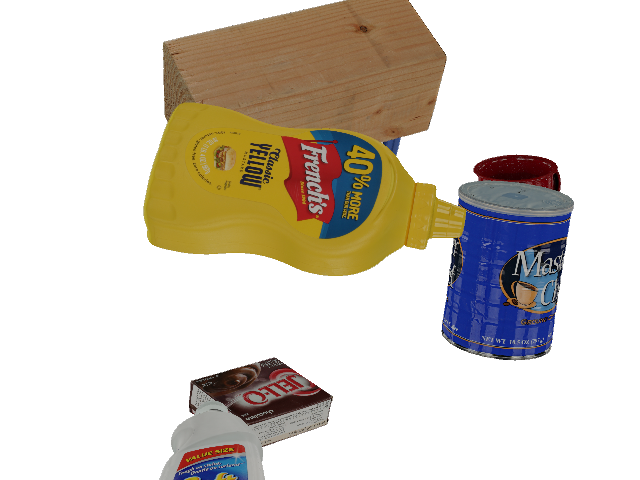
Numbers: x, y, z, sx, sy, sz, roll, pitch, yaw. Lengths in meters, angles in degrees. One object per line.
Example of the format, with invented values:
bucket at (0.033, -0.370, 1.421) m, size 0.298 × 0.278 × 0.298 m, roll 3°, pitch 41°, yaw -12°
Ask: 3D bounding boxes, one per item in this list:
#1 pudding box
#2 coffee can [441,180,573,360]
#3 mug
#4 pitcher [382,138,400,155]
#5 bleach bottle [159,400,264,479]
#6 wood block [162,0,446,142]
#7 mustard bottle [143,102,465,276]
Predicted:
pudding box at (-0.059, 0.159, 1.046) m, size 0.113 × 0.039 × 0.090 m, roll -13°, pitch 29°, yaw -41°
coffee can at (0.169, 0.025, 0.976) m, size 0.103 × 0.140 × 0.103 m, roll 5°, pitch 16°, yaw -2°
mug at (0.231, -0.048, 1.218) m, size 0.117 × 0.081 × 0.093 m, roll -21°, pitch 27°, yaw -35°
pitcher at (0.012, -0.117, 1.399) m, size 0.144 × 0.243 × 0.149 m, roll 0°, pitch 23°, yaw -18°
bleach bottle at (-0.092, 0.208, 0.825) m, size 0.102 × 0.068 × 0.251 m, roll -3°, pitch 27°, yaw -4°
wood block at (-0.015, -0.124, 0.864) m, size 0.205 × 0.091 × 0.090 m, roll -17°, pitch -32°, yaw -18°
mustard bottle at (-0.006, -0.027, 0.660) m, size 0.191 × 0.096 × 0.058 m, roll 10°, pitch -33°, yaw 4°
